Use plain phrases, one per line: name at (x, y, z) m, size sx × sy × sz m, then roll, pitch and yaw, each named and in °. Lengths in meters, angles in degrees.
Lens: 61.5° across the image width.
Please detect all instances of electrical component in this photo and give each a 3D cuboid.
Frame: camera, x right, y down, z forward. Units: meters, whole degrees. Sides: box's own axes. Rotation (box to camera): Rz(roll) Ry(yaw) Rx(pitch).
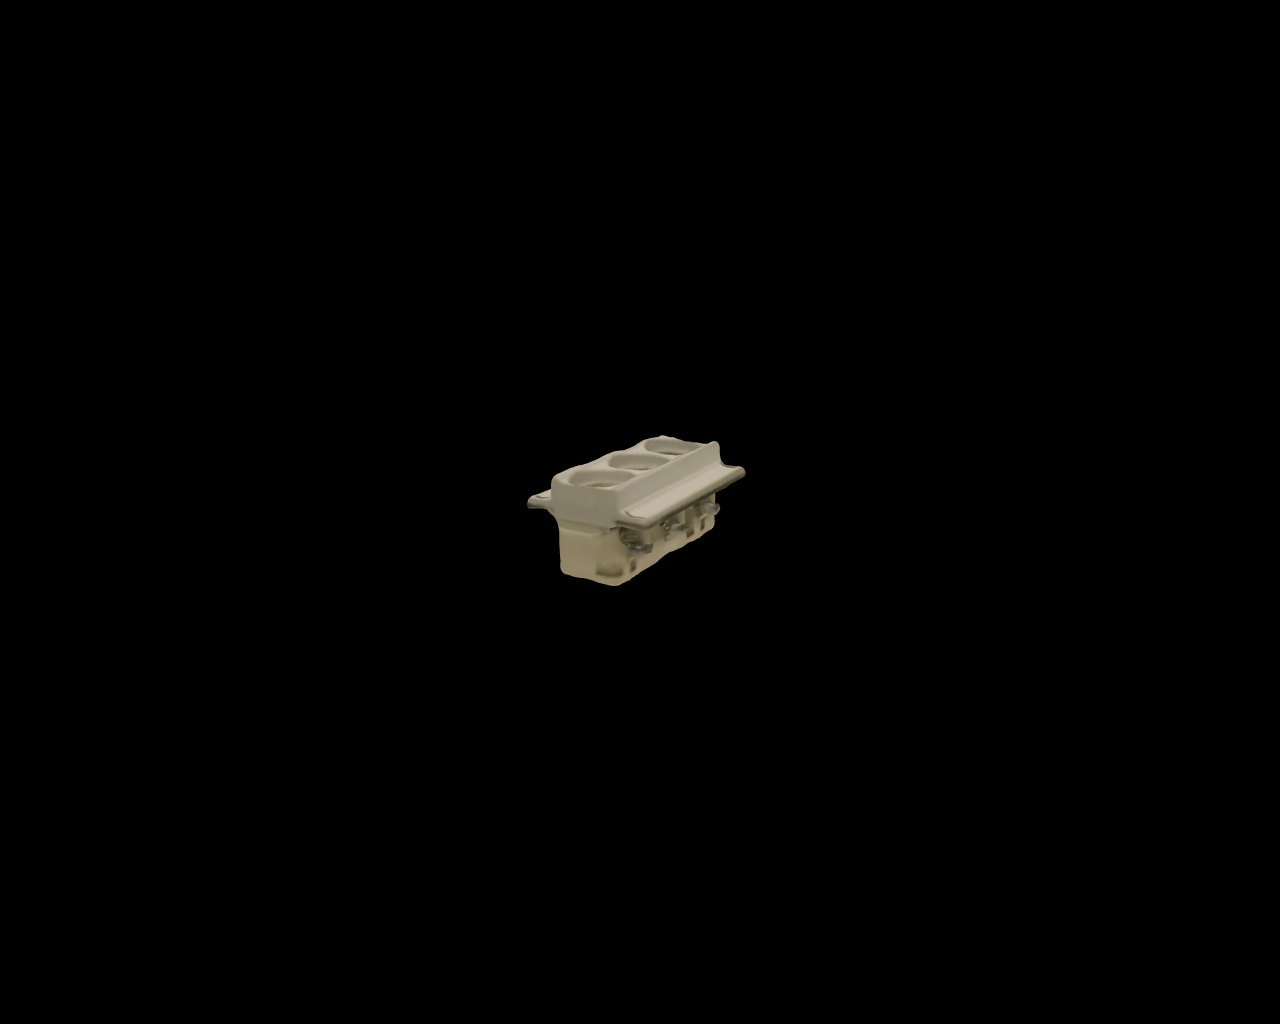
electrical component at (0.001, -0.003, 0.650) m, size 0.079 × 0.063 × 0.121 m, roll 11°, pitch 21°, yaw 30°
